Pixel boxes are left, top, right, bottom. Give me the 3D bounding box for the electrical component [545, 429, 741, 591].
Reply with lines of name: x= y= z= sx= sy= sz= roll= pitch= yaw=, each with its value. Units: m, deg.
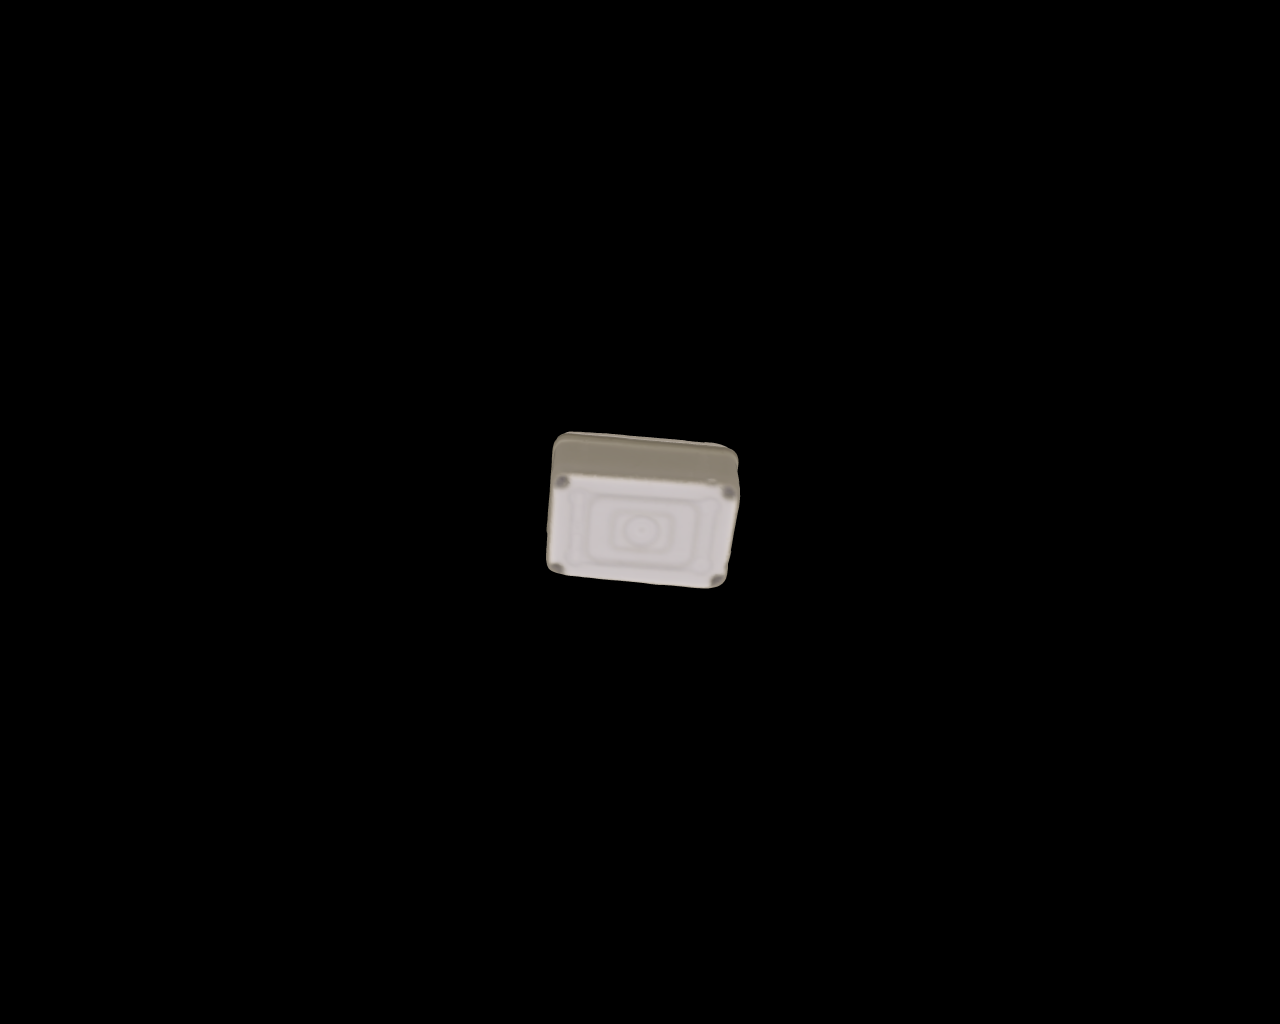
electrical component: x=0.001 y=-0.003 z=0.650 sx=0.113 sy=0.078 sz=0.057 roll=5 pitch=31 yaw=-3
